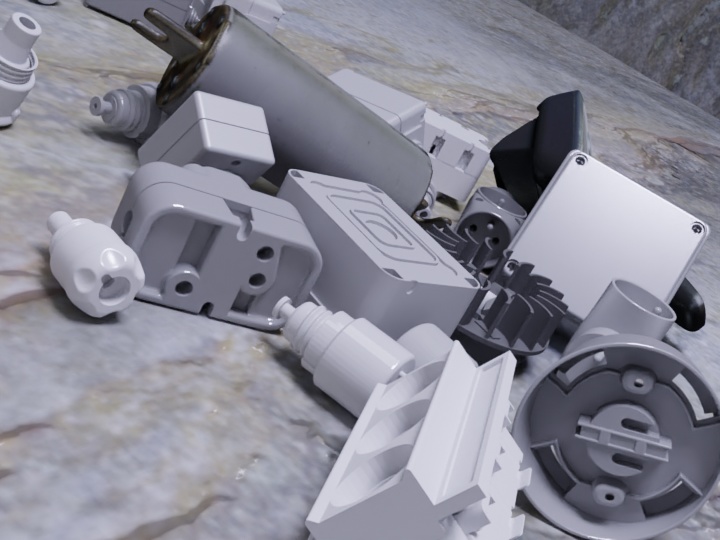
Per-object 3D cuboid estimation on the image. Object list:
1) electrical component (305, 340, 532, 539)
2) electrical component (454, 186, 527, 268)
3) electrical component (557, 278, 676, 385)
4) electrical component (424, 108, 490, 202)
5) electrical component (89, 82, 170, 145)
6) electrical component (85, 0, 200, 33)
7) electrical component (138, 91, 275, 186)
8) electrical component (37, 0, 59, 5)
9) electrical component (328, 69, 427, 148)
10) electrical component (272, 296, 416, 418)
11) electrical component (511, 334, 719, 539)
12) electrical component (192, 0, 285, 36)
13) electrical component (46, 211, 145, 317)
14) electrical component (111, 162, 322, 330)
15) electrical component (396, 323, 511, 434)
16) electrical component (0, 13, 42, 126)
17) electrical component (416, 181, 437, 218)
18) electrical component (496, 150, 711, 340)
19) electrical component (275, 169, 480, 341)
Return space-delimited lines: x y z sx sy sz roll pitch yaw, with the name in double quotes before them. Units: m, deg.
"electrical component" 0.029 0.084 0.424 0.063 0.079 0.121 57 20 -8
"electrical component" 0.112 -0.024 0.809 0.079 0.044 0.077 30 21 2
"electrical component" 0.143 0.051 0.630 0.044 0.077 0.079 35 22 16
"electrical component" 0.055 -0.098 0.889 0.089 0.055 0.050 24 22 -10
"electrical component" -0.135 -0.099 0.680 0.078 0.040 0.040 0 35 -50
"electrical component" -0.179 -0.242 0.922 0.096 0.061 0.061 22 22 -17
"electrical component" -0.084 -0.048 0.605 0.047 0.066 0.076 9 58 -41
"electrical component" -0.263 -0.242 0.849 0.078 0.040 0.040 35 22 15
"electrical component" 0.003 -0.095 0.776 0.096 0.061 0.061 29 45 31
"electrical component" -0.009 0.040 0.520 0.078 0.040 0.040 36 22 18
"electrical component" 0.127 0.079 0.523 0.099 0.099 0.064 32 15 9
"electrical component" -0.114 -0.226 0.965 0.061 0.061 0.096 17 24 -28
"electrical component" -0.126 -0.007 0.492 0.035 0.035 0.061 5 29 -46
"electrical component" -0.074 -0.014 0.544 0.095 0.053 0.059 16 24 -28
"electrical component" 0.045 0.061 0.538 0.040 0.040 0.078 0 35 -51
"electrical component" -0.201 -0.115 0.599 0.048 0.062 0.048 34 29 -21
"electrical component" 0.041 -0.056 0.807 0.035 0.035 0.061 20 25 -21
"electrical component" 0.162 -0.007 0.733 0.109 0.108 0.056 32 -13 9
"electrical component" 0.000 0.000 0.598 0.078 0.057 0.113 7 30 -44
